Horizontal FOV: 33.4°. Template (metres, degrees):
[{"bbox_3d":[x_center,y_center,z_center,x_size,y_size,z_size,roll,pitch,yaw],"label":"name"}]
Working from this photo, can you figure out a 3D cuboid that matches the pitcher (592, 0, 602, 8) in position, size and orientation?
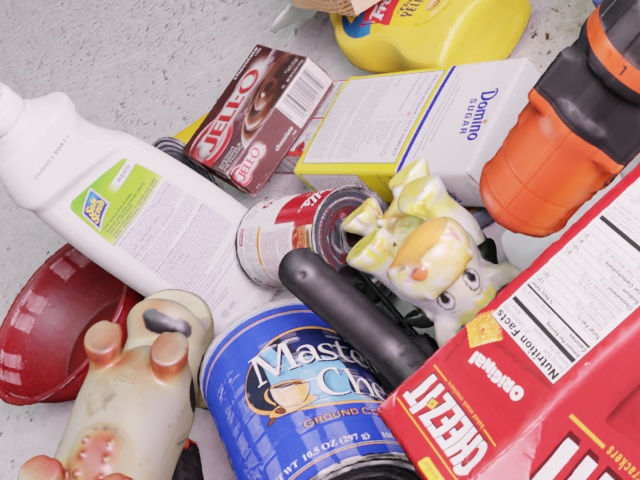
[{"bbox_3d":[0.268,-0.169,0.559,0.243,0.149,0.145,10,67,32],"label":"pitcher"}]

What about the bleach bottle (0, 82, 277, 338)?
[{"bbox_3d":[-0.128,-0.028,0.738,0.068,0.250,0.102,16,70,50],"label":"bleach bottle"}]

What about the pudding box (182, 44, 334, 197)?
[{"bbox_3d":[-0.050,-0.096,0.845,0.113,0.039,0.090,-54,34,-5],"label":"pudding box"}]

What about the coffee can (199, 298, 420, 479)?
[{"bbox_3d":[-0.003,0.115,0.614,0.103,0.102,0.140,-42,38,8],"label":"coffee can"}]

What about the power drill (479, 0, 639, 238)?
[{"bbox_3d":[0.162,-0.097,0.466,0.187,0.057,0.185,-34,-13,-41],"label":"power drill"}]

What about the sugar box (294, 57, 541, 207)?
[{"bbox_3d":[0.067,-0.071,0.728,0.177,0.048,0.093,8,63,50],"label":"sugar box"}]

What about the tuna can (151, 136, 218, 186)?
[{"bbox_3d":[-0.120,-0.040,0.878,0.034,0.086,0.086,-30,41,25],"label":"tuna can"}]

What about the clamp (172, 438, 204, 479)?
[{"bbox_3d":[-0.116,0.220,0.686,0.165,0.036,0.210,-7,51,42],"label":"clamp"}]

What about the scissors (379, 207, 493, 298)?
[{"bbox_3d":[0.071,0.012,0.700,0.096,0.016,0.201,1,59,49],"label":"scissors"}]

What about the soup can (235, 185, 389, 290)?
[{"bbox_3d":[-0.005,0.001,0.730,0.102,0.068,0.068,-6,54,56],"label":"soup can"}]

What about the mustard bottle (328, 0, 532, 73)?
[{"bbox_3d":[0.066,-0.170,0.828,0.096,0.058,0.192,-49,36,-12],"label":"mustard bottle"}]

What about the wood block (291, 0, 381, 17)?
[{"bbox_3d":[0.066,-0.264,0.825,0.205,0.091,0.090,-36,33,-21],"label":"wood block"}]

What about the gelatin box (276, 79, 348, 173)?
[{"bbox_3d":[-0.001,-0.089,0.847,0.089,0.030,0.073,6,62,49],"label":"gelatin box"}]

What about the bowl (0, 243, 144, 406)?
[{"bbox_3d":[-0.196,0.074,0.879,0.162,0.055,0.162,-26,43,27],"label":"bowl"}]

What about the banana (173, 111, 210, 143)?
[{"bbox_3d":[-0.133,-0.081,0.965,0.198,0.037,0.069,-21,46,32],"label":"banana"}]

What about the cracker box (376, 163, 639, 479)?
[{"bbox_3d":[0.158,0.057,0.455,0.214,0.164,0.072,-44,35,6],"label":"cracker box"}]

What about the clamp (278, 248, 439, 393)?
[{"bbox_3d":[0.045,0.065,0.586,0.172,0.120,0.039,44,102,24],"label":"clamp"}]
